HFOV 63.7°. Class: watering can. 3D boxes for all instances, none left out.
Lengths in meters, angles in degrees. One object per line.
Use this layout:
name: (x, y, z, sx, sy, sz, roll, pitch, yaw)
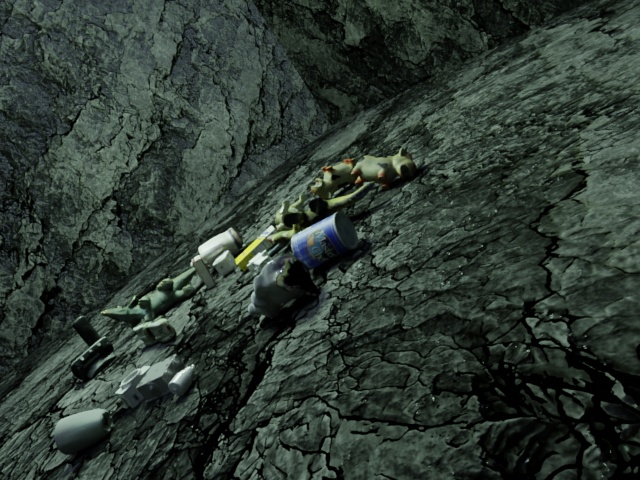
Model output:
watering can: (-0.408, 0.046, 2.052, 0.225, 0.104, 0.346, -32, 1, -9)

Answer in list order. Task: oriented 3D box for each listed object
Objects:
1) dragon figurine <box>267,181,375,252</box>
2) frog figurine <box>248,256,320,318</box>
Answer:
dragon figurine: (0.005, -0.081, 1.608, 0.408, 0.121, 0.245, -29, 7, 13)
frog figurine: (-0.099, 0.111, 1.195, 0.138, 0.124, 0.157, -1, -24, -46)
